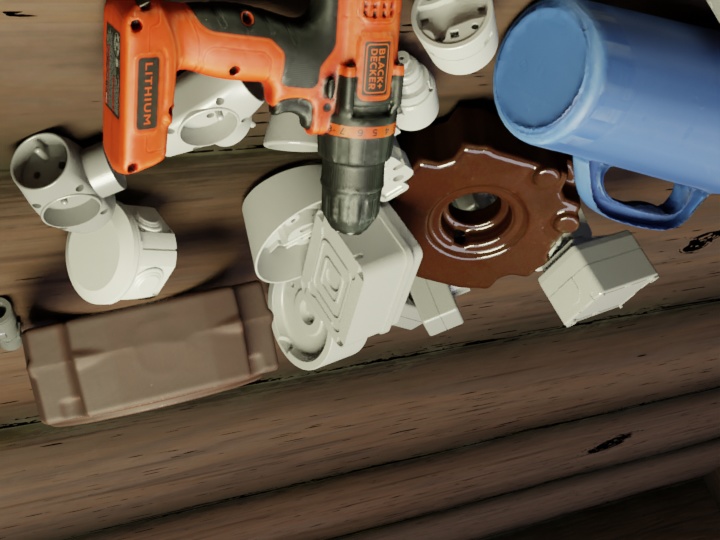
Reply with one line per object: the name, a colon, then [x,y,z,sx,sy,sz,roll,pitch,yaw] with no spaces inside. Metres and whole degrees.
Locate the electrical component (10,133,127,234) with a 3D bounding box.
electrical component: [-0.190,-0.066,0.752,0.079,0.044,0.077,-22,157,3]

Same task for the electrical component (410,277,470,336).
electrical component: [0.088,0.011,1.095,0.076,0.083,0.047,-23,157,5]

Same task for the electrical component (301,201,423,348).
electrical component: [0.000,0.000,0.886,0.057,0.078,0.113,-20,150,-26]

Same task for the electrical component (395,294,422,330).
electrical component: [0.026,0.039,1.149,0.076,0.047,0.083,-32,154,24]

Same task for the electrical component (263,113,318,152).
electrical component: [-0.043,-0.111,0.742,0.045,0.055,0.045,3,179,0]

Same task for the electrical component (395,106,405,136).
electrical component: [-0.006,-0.117,0.775,0.066,0.055,0.048,-28,156,16]

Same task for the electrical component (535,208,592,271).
electrical component: [0.175,-0.050,1.024,0.050,0.089,0.055,-15,156,-13]

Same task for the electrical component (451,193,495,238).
electrical component: [0.099,-0.046,1.012,0.057,0.058,0.078,-34,153,21]

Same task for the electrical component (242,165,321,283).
electrical component: [-0.049,-0.040,0.896,0.099,0.064,0.099,-18,156,-8]

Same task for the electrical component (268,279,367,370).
electrical component: [-0.034,0.037,1.029,0.060,0.108,0.108,-11,155,-36]

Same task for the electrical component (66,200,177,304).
electrical component: [-0.184,-0.014,0.826,0.080,0.080,0.051,-36,158,31]

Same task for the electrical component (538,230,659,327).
electrical component: [0.222,0.002,0.991,0.096,0.061,0.061,-15,157,-35]

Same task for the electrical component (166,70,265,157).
electrical component: [-0.100,-0.108,0.734,0.077,0.044,0.079,-28,156,16]

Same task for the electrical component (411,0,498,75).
electrical component: [0.067,-0.165,0.734,0.055,0.055,0.047,-24,160,8]

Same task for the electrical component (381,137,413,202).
electrical component: [0.002,-0.092,0.834,0.058,0.057,0.078,-30,155,20]

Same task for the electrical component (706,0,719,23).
electrical component: [0.274,-0.208,0.754,0.061,0.096,0.062,-26,156,11]

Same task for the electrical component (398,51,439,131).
electrical component: [0.035,-0.134,0.790,0.040,0.040,0.078,-21,156,1]
